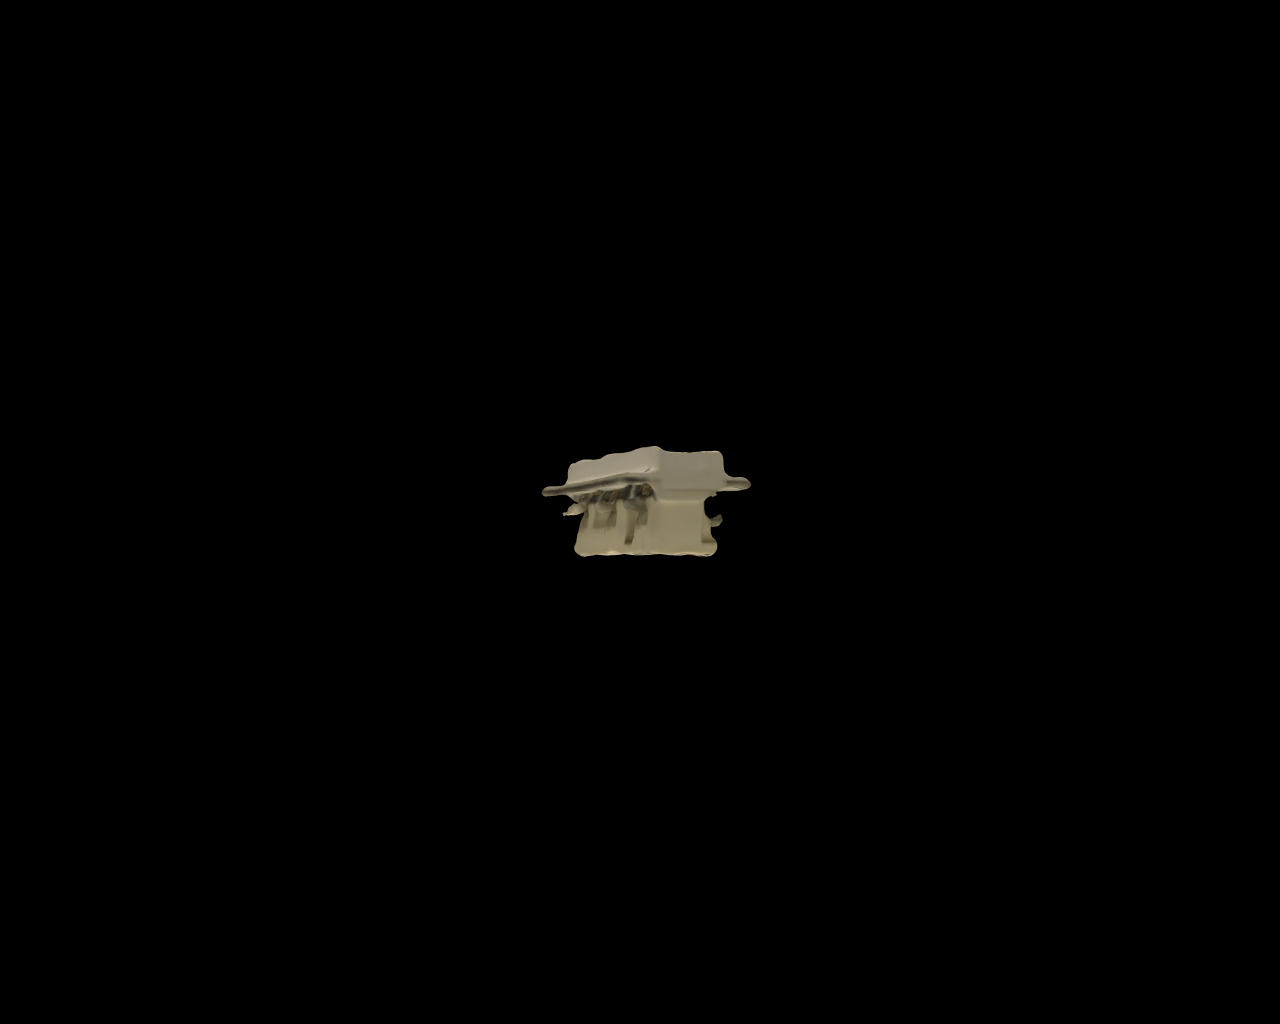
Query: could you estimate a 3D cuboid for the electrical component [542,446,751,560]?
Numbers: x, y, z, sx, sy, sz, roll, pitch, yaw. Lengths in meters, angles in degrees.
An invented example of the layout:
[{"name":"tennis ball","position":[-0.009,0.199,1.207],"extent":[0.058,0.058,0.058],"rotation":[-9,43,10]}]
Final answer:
[{"name":"electrical component","position":[0.001,-0.003,0.650],"extent":[0.079,0.063,0.121],"rotation":[1,-2,-28]}]
